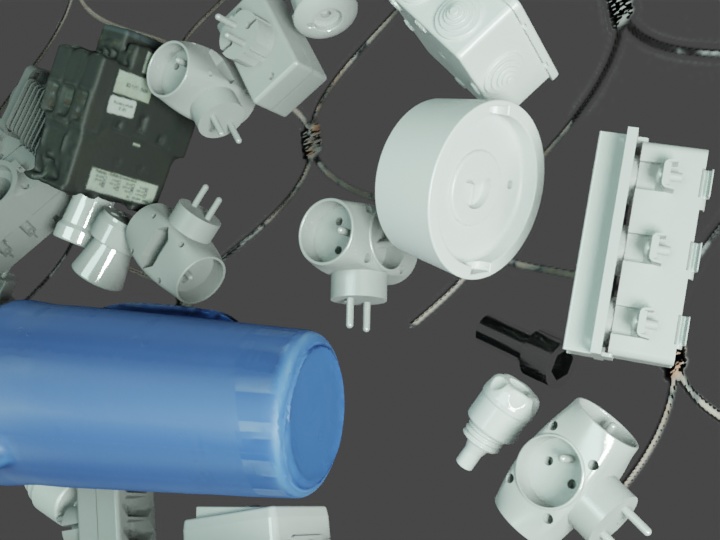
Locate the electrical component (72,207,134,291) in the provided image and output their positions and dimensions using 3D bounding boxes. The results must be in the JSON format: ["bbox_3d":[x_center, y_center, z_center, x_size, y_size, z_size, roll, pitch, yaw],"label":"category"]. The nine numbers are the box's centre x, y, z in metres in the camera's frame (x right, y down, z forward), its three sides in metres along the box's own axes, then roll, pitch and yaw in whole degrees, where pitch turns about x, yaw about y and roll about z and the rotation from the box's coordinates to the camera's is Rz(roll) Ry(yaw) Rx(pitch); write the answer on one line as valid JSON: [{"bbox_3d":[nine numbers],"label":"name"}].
[{"bbox_3d":[-0.200,-0.017,0.866,0.045,0.045,0.055,36,101,35],"label":"electrical component"}]

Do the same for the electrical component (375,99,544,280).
[{"bbox_3d":[0.056,-0.053,0.657,0.060,0.108,0.108,18,91,43],"label":"electrical component"}]

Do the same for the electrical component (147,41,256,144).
[{"bbox_3d":[-0.111,-0.126,0.807,0.043,0.077,0.079,-41,60,21],"label":"electrical component"}]

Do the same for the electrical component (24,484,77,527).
[{"bbox_3d":[-0.245,0.174,0.859,0.078,0.040,0.040,20,92,37],"label":"electrical component"}]

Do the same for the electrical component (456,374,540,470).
[{"bbox_3d":[0.079,0.094,0.650,0.035,0.035,0.061,43,107,34],"label":"electrical component"}]

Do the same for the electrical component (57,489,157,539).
[{"bbox_3d":[-0.198,0.192,0.811,0.076,0.047,0.083,-14,72,22],"label":"electrical component"}]

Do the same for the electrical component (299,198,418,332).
[{"bbox_3d":[0.000,0.000,0.700,0.044,0.077,0.079,-7,76,34],"label":"electrical component"}]

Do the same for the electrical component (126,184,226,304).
[{"bbox_3d":[-0.132,-0.028,0.821,0.077,0.043,0.079,42,105,34],"label":"electrical component"}]

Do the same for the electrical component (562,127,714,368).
[{"bbox_3d":[0.155,-0.009,0.599,0.063,0.079,0.121,9,85,15],"label":"electrical component"}]

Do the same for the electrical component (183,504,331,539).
[{"bbox_3d":[-0.063,0.183,0.714,0.096,0.062,0.061,-16,71,32],"label":"electrical component"}]

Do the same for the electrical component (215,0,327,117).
[{"bbox_3d":[-0.077,-0.167,0.793,0.047,0.076,0.083,-39,60,23],"label":"electrical component"}]

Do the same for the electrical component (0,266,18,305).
[{"bbox_3d":[-0.327,0.018,0.948,0.066,0.047,0.076,35,101,35],"label":"electrical component"}]

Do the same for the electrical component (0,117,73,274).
[{"bbox_3d":[-0.329,-0.081,0.943,0.089,0.061,0.150,-42,56,-8],"label":"electrical component"}]

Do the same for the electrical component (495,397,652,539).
[{"bbox_3d":[0.127,0.126,0.602,0.079,0.044,0.077,45,106,33],"label":"electrical component"}]

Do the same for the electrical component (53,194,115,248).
[{"bbox_3d":[-0.228,-0.043,0.896,0.040,0.040,0.046,19,85,37],"label":"electrical component"}]

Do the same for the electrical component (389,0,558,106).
[{"bbox_3d":[0.068,-0.150,0.672,0.048,0.100,0.099,-43,58,5],"label":"electrical component"}]

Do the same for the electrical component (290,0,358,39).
[{"bbox_3d":[-0.031,-0.204,0.788,0.048,0.048,0.062,-34,55,25],"label":"electrical component"}]
